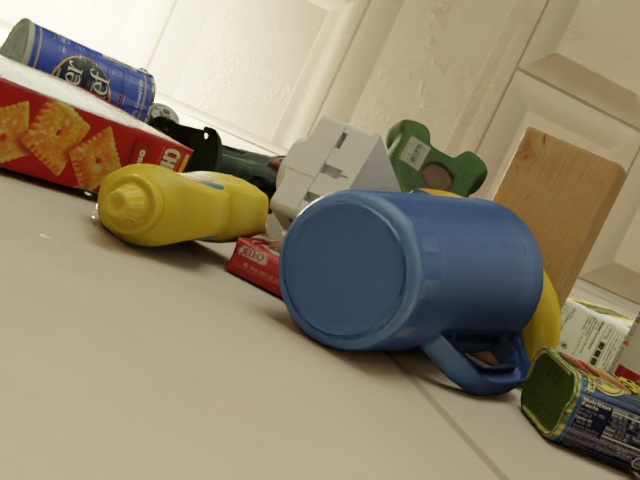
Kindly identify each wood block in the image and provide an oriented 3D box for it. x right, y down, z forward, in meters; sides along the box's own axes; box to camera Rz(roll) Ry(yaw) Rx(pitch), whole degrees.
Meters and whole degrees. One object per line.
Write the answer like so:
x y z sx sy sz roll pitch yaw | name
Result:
0.193 0.012 0.982 0.091 0.206 0.090 27 7 20 | wood block

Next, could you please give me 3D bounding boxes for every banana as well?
0.153 0.026 0.918 0.198 0.069 0.037 61 -10 18 | banana

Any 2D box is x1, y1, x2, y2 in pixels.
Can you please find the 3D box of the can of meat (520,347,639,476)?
0.200 0.124 0.777 0.084 0.057 0.102 22 7 -7 | can of meat

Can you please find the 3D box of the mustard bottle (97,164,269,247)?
-0.110 -0.025 0.791 0.096 0.058 0.191 10 4 14 | mustard bottle

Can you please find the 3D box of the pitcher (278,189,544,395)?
0.077 0.033 0.800 0.149 0.145 0.242 15 5 28 | pitcher

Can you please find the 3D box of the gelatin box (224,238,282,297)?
-0.025 0.025 0.847 0.073 0.030 0.089 26 6 14 | gelatin box

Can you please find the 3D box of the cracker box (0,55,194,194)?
-0.237 -0.099 0.874 0.164 0.072 0.213 31 8 39 | cracker box

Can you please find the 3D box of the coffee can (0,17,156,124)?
-0.253 -0.149 1.081 0.140 0.103 0.103 21 7 -31 | coffee can

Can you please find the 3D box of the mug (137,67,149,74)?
-0.244 -0.161 1.193 0.082 0.117 0.093 26 -32 59 | mug

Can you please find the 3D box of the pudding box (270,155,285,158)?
0.007 -0.084 1.280 0.089 0.039 0.114 4 -6 -44 | pudding box

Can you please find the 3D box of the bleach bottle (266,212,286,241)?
0.061 0.016 1.039 0.250 0.068 0.102 13 53 -34 | bleach bottle

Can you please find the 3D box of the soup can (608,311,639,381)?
0.285 0.119 0.923 0.068 0.102 0.068 25 7 -3 | soup can
